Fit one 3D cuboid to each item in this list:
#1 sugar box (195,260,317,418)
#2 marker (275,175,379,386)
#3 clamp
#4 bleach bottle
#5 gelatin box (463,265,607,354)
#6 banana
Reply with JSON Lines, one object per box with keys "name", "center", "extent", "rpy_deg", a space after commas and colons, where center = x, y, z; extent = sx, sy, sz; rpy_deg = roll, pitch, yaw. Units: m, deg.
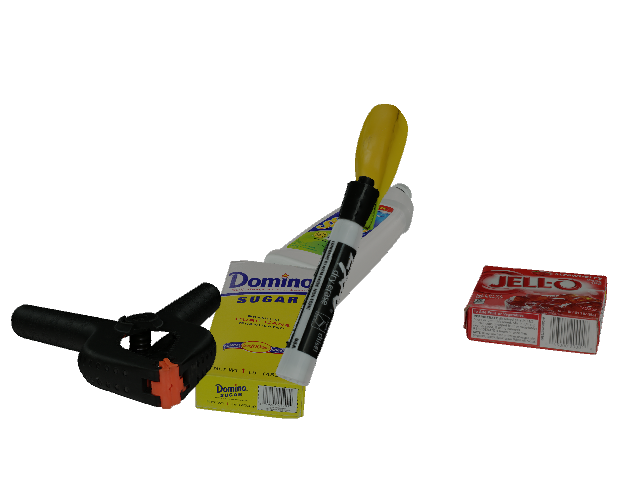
{"name": "sugar box", "center": [-0.051, 0.084, 0.961], "extent": [0.093, 0.048, 0.176], "rpy_deg": [6, 35, 2]}
{"name": "marker", "center": [0.005, 0.020, 0.585], "extent": [0.020, 0.121, 0.020], "rpy_deg": [20, -14, 5]}
{"name": "clamp", "center": [-0.122, 0.070, 0.772], "extent": [0.164, 0.036, 0.210], "rpy_deg": [-9, 15, -25]}
{"name": "bleach bottle", "center": [0.038, -0.006, 1.327], "extent": [0.103, 0.068, 0.250], "rpy_deg": [16, 36, 26]}
{"name": "gelatin box", "center": [0.149, 0.046, 0.736], "extent": [0.089, 0.030, 0.073], "rpy_deg": [5, 22, 17]}
{"name": "banana", "center": [0.047, -0.078, 0.880], "extent": [0.037, 0.070, 0.197], "rpy_deg": [24, 25, -3]}
